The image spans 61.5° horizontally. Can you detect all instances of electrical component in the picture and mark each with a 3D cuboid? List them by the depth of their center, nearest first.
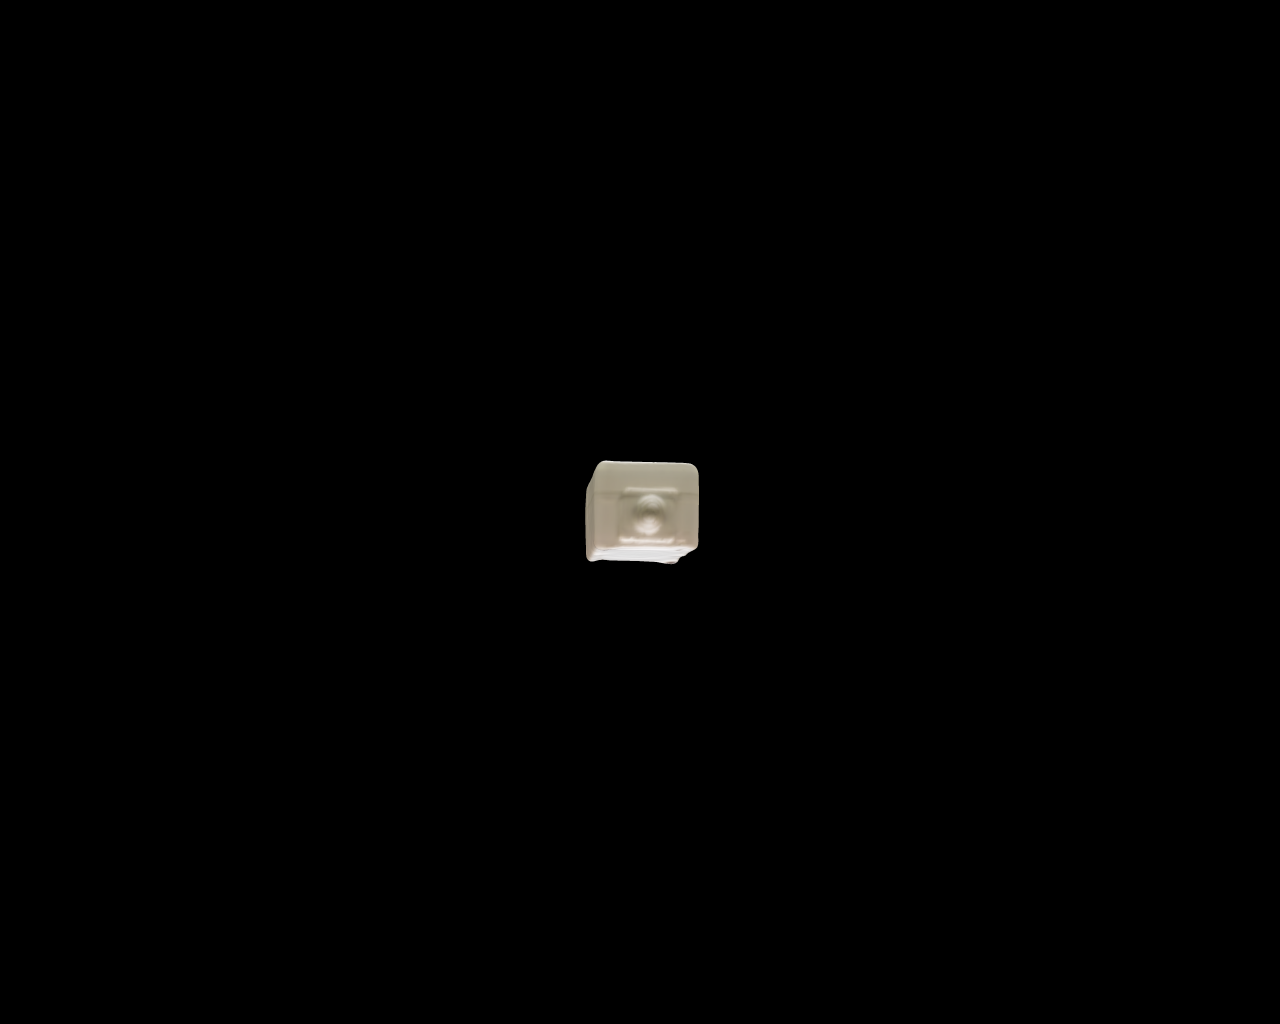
[{"bbox_3d":[0.001,-0.003,0.650,0.062,0.061,0.096,1,-9,-7],"label":"electrical component"}]
